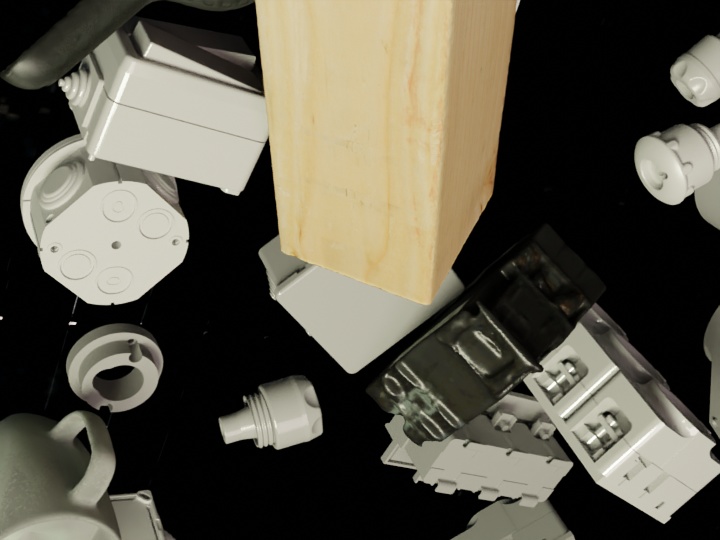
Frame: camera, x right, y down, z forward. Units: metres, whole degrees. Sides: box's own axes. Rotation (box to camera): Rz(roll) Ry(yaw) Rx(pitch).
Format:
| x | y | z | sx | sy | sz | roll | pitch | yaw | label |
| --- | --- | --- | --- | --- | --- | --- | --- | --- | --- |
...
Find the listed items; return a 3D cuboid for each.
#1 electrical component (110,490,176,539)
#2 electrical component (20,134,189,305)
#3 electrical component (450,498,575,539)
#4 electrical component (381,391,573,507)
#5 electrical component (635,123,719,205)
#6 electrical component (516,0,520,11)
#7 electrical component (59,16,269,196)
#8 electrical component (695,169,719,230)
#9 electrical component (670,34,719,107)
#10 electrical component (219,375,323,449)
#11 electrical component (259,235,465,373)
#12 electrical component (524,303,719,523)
| x | y | z | sx | sy | sz | roll | pitch | yaw | label |
| --- | --- | --- | --- | --- | --- | --- | --- | --- | --- |
| -0.165 | 0.186 | 0.689 | 0.096 | 0.061 | 0.061 | 1 | 124 | -27 | electrical component |
| -0.130 | -0.026 | 0.550 | 0.080 | 0.051 | 0.080 | -13 | 129 | -17 | electrical component |
| 0.088 | 0.265 | 0.874 | 0.186 | 0.060 | 0.105 | -29 | 132 | -3 | electrical component |
| 0.088 | 0.124 | 0.764 | 0.121 | 0.063 | 0.078 | 17 | 116 | -35 | electrical component |
| 0.211 | -0.074 | 0.687 | 0.062 | 0.048 | 0.048 | -28 | 132 | -13 | electrical component |
| 0.048 | -0.143 | 0.555 | 0.064 | 0.042 | 0.081 | 2 | 123 | -23 | electrical component |
| -0.094 | -0.085 | 0.515 | 0.096 | 0.061 | 0.061 | 12 | 119 | -33 | electrical component |
| 0.290 | -0.058 | 0.725 | 0.108 | 0.060 | 0.108 | -13 | 129 | -17 | electrical component |
| 0.221 | -0.130 | 0.654 | 0.061 | 0.035 | 0.035 | -40 | 132 | 4 | electrical component |
| -0.058 | 0.093 | 0.682 | 0.062 | 0.043 | 0.043 | -15 | 130 | -14 | electrical component |
| 0.000 | 0.000 | 0.635 | 0.100 | 0.048 | 0.099 | -37 | 132 | 4 | electrical component |
| 0.161 | 0.079 | 0.706 | 0.061 | 0.150 | 0.089 | -46 | 131 | 13 | electrical component |
